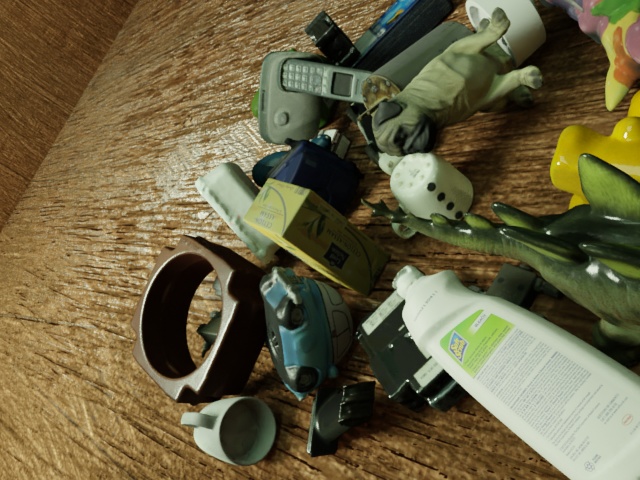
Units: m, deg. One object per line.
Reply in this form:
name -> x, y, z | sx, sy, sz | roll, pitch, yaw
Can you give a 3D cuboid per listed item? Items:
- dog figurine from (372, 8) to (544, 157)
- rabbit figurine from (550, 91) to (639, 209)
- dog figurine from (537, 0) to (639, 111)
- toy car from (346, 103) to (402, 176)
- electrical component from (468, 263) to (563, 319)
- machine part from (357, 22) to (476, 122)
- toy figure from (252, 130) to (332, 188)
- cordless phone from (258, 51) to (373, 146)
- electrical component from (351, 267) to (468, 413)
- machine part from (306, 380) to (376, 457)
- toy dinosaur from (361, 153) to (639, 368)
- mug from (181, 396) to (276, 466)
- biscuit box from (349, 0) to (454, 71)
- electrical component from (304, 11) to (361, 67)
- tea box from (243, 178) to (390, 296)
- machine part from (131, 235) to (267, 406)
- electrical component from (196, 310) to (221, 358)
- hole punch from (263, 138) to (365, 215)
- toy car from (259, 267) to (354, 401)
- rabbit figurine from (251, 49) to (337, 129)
dog figurine -> 0.152, -0.173, 0.666 | 0.191, 0.172, 0.121 | -31, 80, 12
rabbit figurine -> 0.308, -0.089, 0.479 | 0.162, 0.121, 0.173 | -6, 39, 52
dog figurine -> 0.303, -0.249, 0.574 | 0.192, 0.108, 0.219 | 11, 64, 6
toy car -> 0.095, -0.173, 0.807 | 0.073, 0.056, 0.202 | -43, 38, 23
electrical component -> 0.198, 0.055, 0.555 | 0.094, 0.021, 0.063 | 23, 80, 52
machine part -> 0.139, -0.228, 0.734 | 0.243, 0.079, 0.079 | -40, 32, -25
toy figure -> -0.039, -0.124, 0.845 | 0.155, 0.057, 0.064 | -16, 63, 35
cordless phone -> -0.002, -0.211, 0.835 | 0.184, 0.146, 0.089 | 16, 28, 19
electrical component -> 0.109, 0.113, 0.575 | 0.115, 0.058, 0.134 | -47, 39, 12
machine part -> 0.017, 0.193, 0.594 | 0.139, 0.039, 0.084 | 125, 162, -53
toy dinosaur -> 0.239, 0.018, 0.401 | 0.472, 0.198, 0.105 | 6, 64, 46
mug -> -0.129, 0.243, 0.692 | 0.107, 0.109, 0.081 | -24, 54, 50
biscuit box -> 0.124, -0.339, 0.893 | 0.202, 0.062, 0.059 | -42, 39, 14
electrical component -> 0.016, -0.336, 0.896 | 0.048, 0.074, 0.119 | -40, 35, 18
tea box -> -0.001, -0.002, 0.684 | 0.098, 0.169, 0.068 | 21, 78, 53
machine part -> -0.166, 0.109, 0.756 | 0.202, 0.087, 0.201 | 27, 95, 42
electrical component -> -0.150, 0.144, 0.834 | 0.102, 0.045, 0.078 | -8, 29, 39
hole punch -> -0.012, -0.071, 0.785 | 0.116, 0.142, 0.092 | -44, 36, 34
toy car -> -0.012, 0.105, 0.664 | 0.103, 0.161, 0.109 | -13, 27, -21
rabbit figurine -> -0.058, -0.282, 0.990 | 0.170, 0.121, 0.159 | -8, 50, 39
